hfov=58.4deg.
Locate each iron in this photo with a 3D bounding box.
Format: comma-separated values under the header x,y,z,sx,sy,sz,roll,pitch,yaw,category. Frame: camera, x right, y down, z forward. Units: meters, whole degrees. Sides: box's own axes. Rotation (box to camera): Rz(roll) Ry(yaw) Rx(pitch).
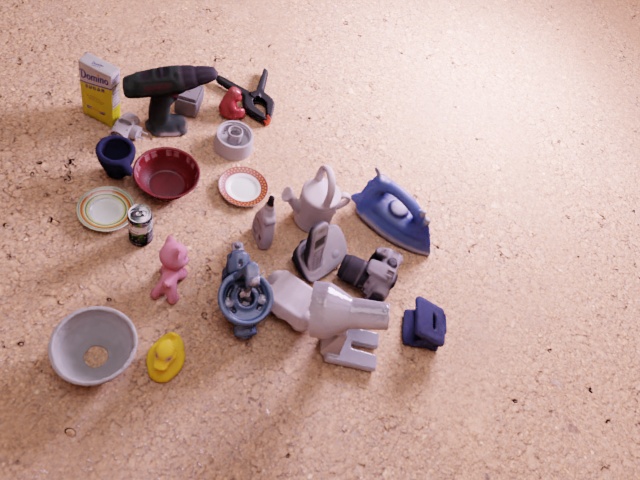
x,y,z,sx,sy,sz,roll,pitch,yaw,category
0.212,-0.077,1.499,0.258,0.141,0.119,40,57,11,iron

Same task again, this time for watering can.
x,y,z,sx,sy,sz,roll,pitch,yaw,category
-0.006,-0.105,1.422,0.173,0.194,0.100,-24,67,-27,watering can

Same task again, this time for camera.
x,y,z,sx,sy,sz,roll,pitch,yaw,category
0.121,0.072,1.403,0.137,0.100,0.143,25,55,1,camera

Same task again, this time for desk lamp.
x,y,z,sx,sy,sz,roll,pitch,yaw,category
0.058,0.184,1.245,0.203,0.213,0.118,13,56,-7,desk lamp

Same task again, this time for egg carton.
x,y,z,sx,sy,sz,roll,pitch,yaw,category
-0.069,0.140,1.324,0.150,0.069,0.107,33,56,6,egg carton

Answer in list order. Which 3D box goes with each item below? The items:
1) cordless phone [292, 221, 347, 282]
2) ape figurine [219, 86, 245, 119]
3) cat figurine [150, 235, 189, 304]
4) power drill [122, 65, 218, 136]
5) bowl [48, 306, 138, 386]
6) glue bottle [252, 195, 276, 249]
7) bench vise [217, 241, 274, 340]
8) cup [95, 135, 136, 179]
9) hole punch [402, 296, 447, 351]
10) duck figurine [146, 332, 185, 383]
x,y,z,sx,sy,sz,roll,pitch,yaw,category
0.013,0.005,1.363,0.094,0.185,0.148,44,57,13,cordless phone
-0.241,-0.386,1.595,0.076,0.092,0.077,-2,59,-17,ape figurine
-0.330,0.060,1.270,0.067,0.117,0.128,13,56,-7,cat figurine
-0.383,-0.363,1.468,0.230,0.208,0.075,-7,60,-20,power drill
-0.453,0.222,1.157,0.167,0.074,0.167,8,57,-11,bowl
-0.127,-0.051,1.365,0.037,0.173,0.078,-11,62,-22,glue bottle
-0.174,0.087,1.236,0.122,0.219,0.207,-20,66,-26,bench vise
-0.487,-0.184,1.393,0.092,0.095,0.117,-30,70,-29,cup
0.257,0.199,1.368,0.101,0.091,0.108,13,56,-8,hole punch
-0.317,0.233,1.183,0.077,0.086,0.104,17,55,-5,duck figurine
